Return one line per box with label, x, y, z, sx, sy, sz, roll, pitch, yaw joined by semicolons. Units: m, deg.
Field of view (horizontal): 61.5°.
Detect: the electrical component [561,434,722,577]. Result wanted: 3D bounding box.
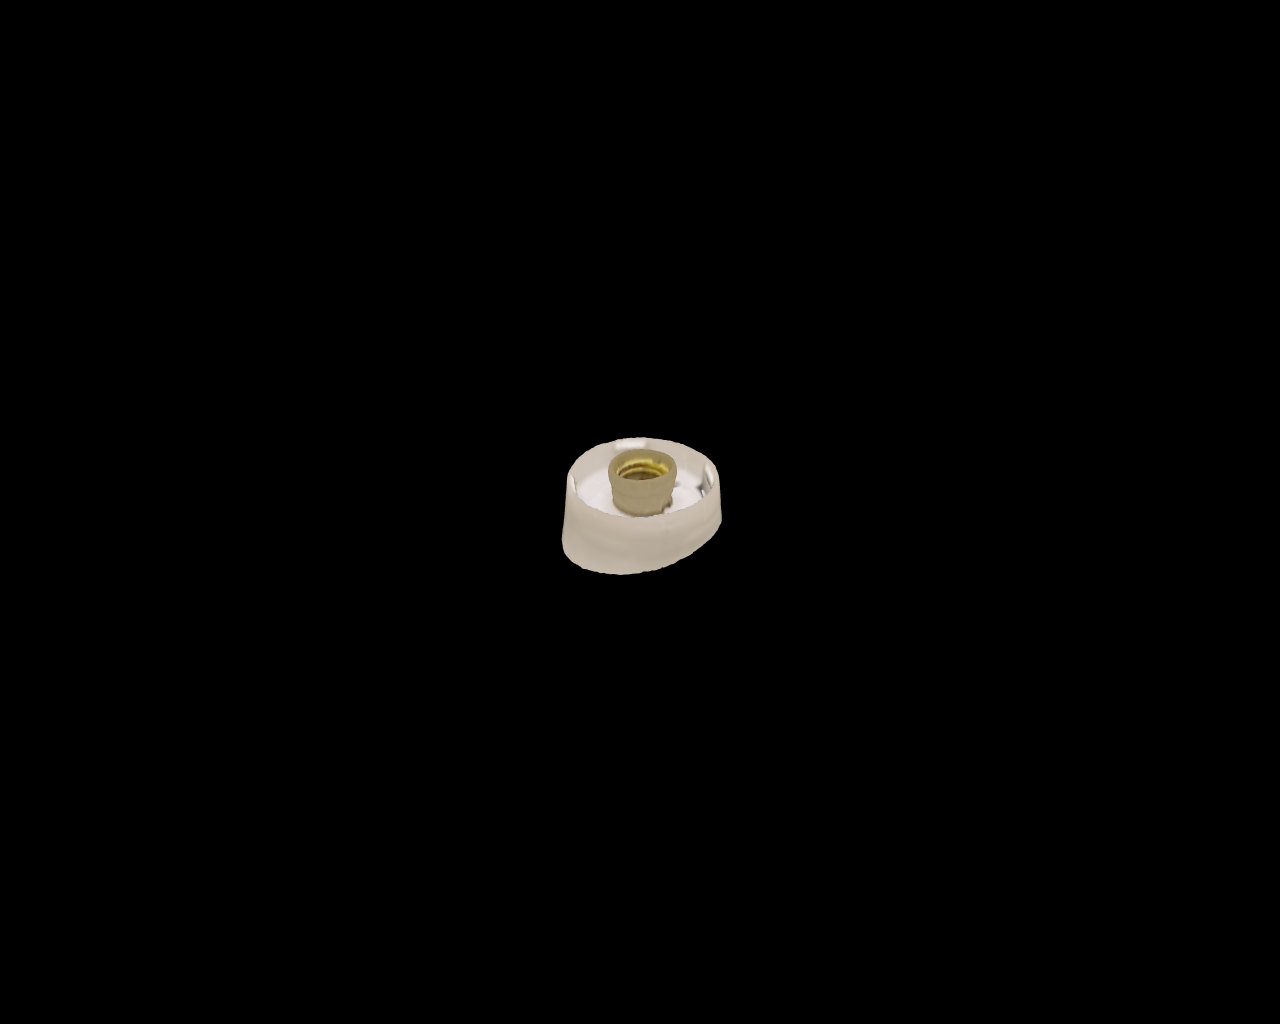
electrical component;0.001;-0.003;0.650;0.099;0.064;0.099;0;34;0
